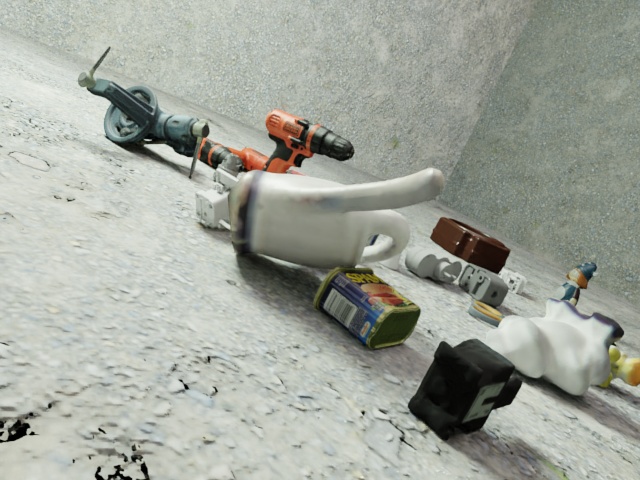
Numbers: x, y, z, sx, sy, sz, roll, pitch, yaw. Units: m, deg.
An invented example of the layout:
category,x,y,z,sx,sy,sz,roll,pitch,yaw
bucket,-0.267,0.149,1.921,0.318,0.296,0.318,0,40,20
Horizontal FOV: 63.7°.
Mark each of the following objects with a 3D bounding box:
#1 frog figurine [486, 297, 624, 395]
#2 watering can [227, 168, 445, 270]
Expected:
category,x,y,z,sx,sy,sz,roll,pitch,yaw
frog figurine,0.308,0.156,0.706,0.160,0.120,0.140,-20,42,-20
watering can,0.002,-0.030,0.598,0.224,0.105,0.343,11,-16,-3
